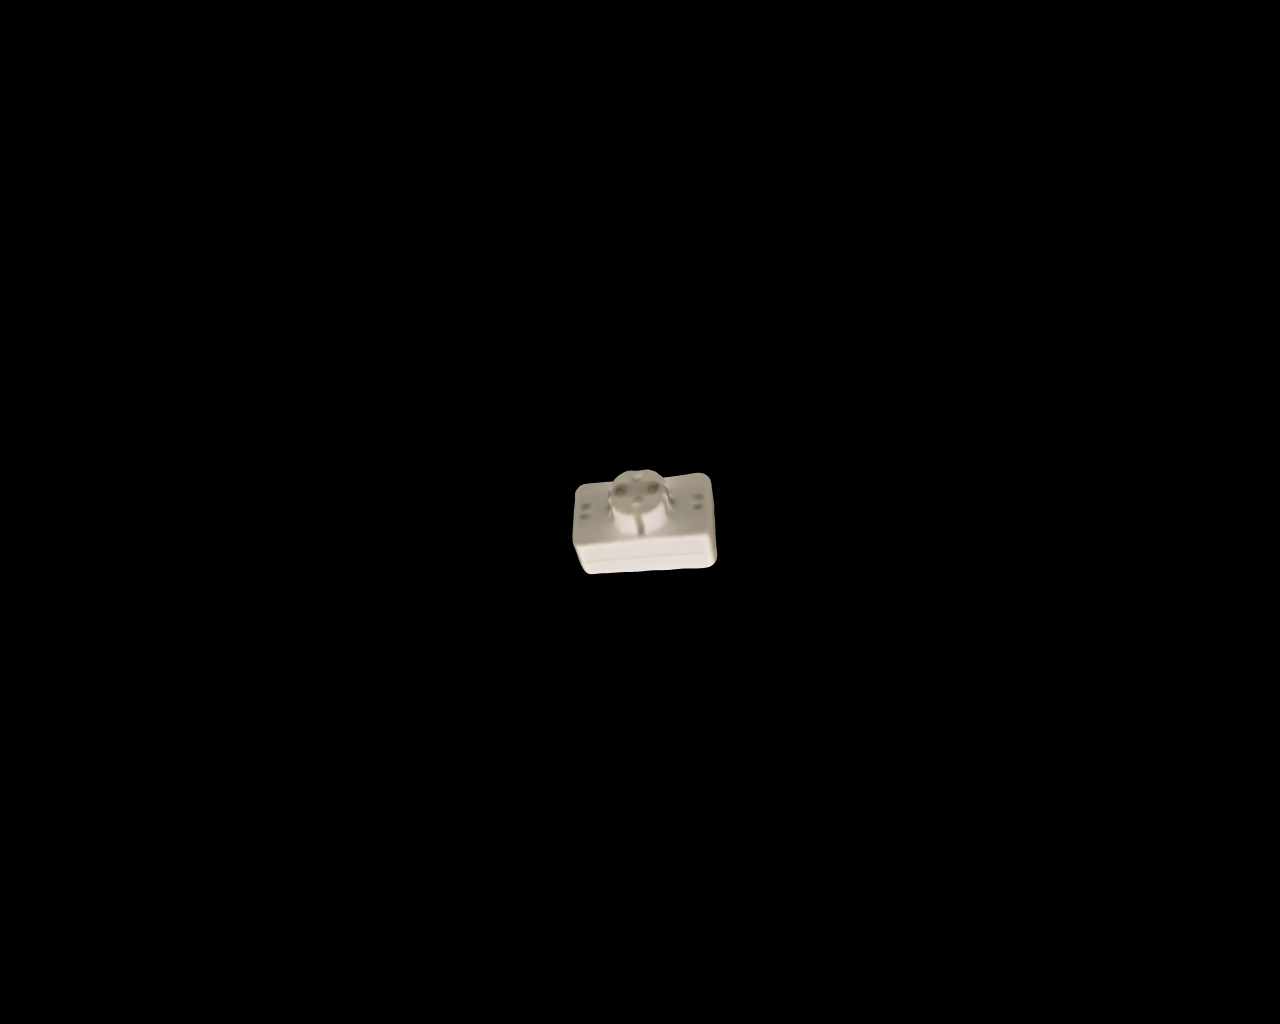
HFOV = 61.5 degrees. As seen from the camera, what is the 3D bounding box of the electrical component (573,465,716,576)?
[{"bbox_3d":[0.001,-0.003,0.650,0.083,0.047,0.075,-5,-35,7],"label":"electrical component"}]
